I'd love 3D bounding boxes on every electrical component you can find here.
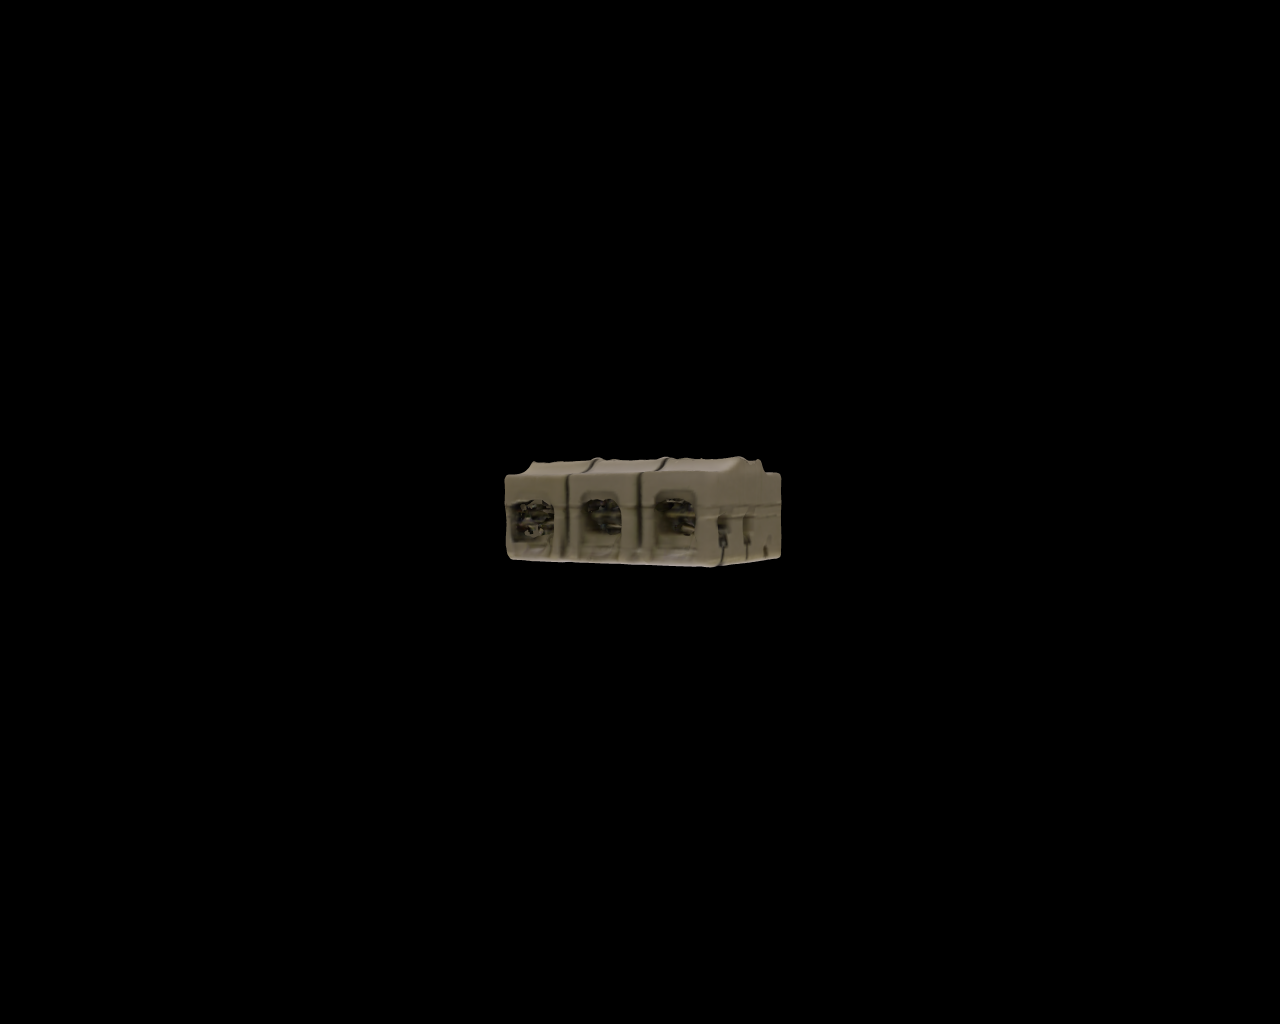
[{"bbox_3d":[0.001,-0.003,0.650,0.150,0.061,0.089,1,3,34],"label":"electrical component"}]
